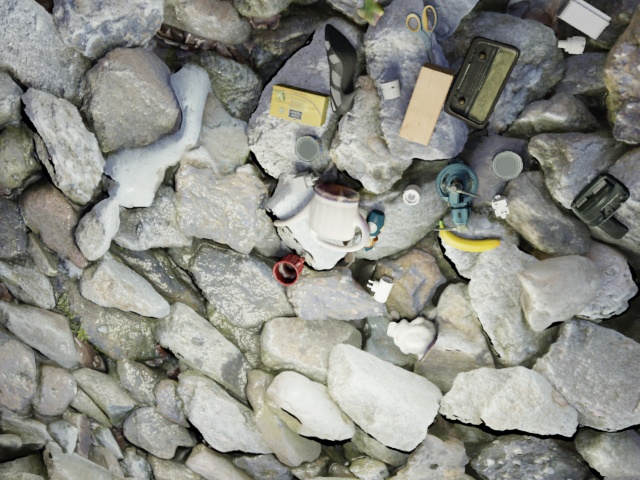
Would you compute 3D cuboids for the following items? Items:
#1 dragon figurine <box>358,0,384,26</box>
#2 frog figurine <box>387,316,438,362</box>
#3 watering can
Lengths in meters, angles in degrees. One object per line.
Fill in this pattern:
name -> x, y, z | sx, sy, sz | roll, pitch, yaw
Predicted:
dragon figurine -> 0.117, -0.788, 1.385 | 0.241, 0.123, 0.408 | -13, 97, 30
frog figurine -> 0.310, 0.315, 1.735 | 0.160, 0.121, 0.138 | 33, 84, 12
watering can -> 0.005, -0.085, 1.682 | 0.349, 0.105, 0.220 | 17, 115, 20
